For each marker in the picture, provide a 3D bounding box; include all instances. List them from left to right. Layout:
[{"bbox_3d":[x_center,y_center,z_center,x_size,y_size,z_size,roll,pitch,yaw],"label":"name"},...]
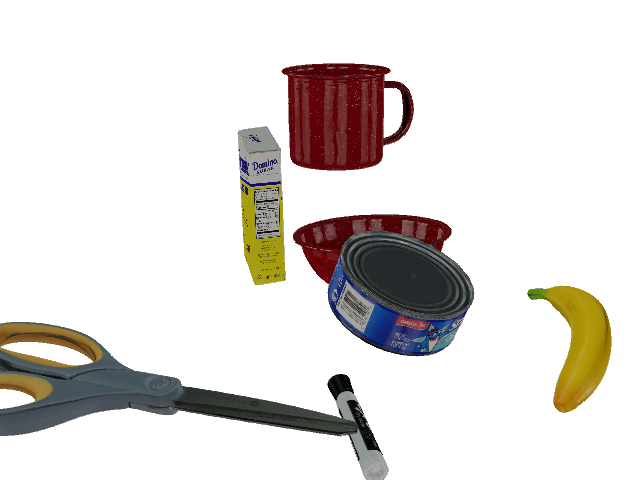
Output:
[{"bbox_3d":[0.027,0.141,0.827,0.020,0.020,0.121,0,27,-14],"label":"marker"}]

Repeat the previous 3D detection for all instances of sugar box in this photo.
[{"bbox_3d":[-0.074,-0.043,1.324,0.048,0.176,0.093,-9,25,-10],"label":"sugar box"}]

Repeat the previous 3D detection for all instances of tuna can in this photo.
[{"bbox_3d":[0.048,0.032,0.655,0.086,0.034,0.086,15,31,-9],"label":"tuna can"}]

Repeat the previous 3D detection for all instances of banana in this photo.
[{"bbox_3d":[0.248,0.095,1.031,0.070,0.037,0.197,-29,23,17],"label":"banana"}]

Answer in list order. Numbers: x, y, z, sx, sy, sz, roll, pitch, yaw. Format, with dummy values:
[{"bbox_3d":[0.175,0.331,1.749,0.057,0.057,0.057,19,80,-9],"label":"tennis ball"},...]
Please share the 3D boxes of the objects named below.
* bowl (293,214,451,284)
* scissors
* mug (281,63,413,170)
[{"bbox_3d":[0.054,0.016,1.086,0.162,0.055,0.162,-3,13,1],"label":"bowl"},{"bbox_3d":[-0.093,0.079,0.500,0.202,0.016,0.096,15,28,27],"label":"scissors"},{"bbox_3d":[0.025,-0.108,0.924,0.117,0.081,0.093,-6,16,-18],"label":"mug"}]
